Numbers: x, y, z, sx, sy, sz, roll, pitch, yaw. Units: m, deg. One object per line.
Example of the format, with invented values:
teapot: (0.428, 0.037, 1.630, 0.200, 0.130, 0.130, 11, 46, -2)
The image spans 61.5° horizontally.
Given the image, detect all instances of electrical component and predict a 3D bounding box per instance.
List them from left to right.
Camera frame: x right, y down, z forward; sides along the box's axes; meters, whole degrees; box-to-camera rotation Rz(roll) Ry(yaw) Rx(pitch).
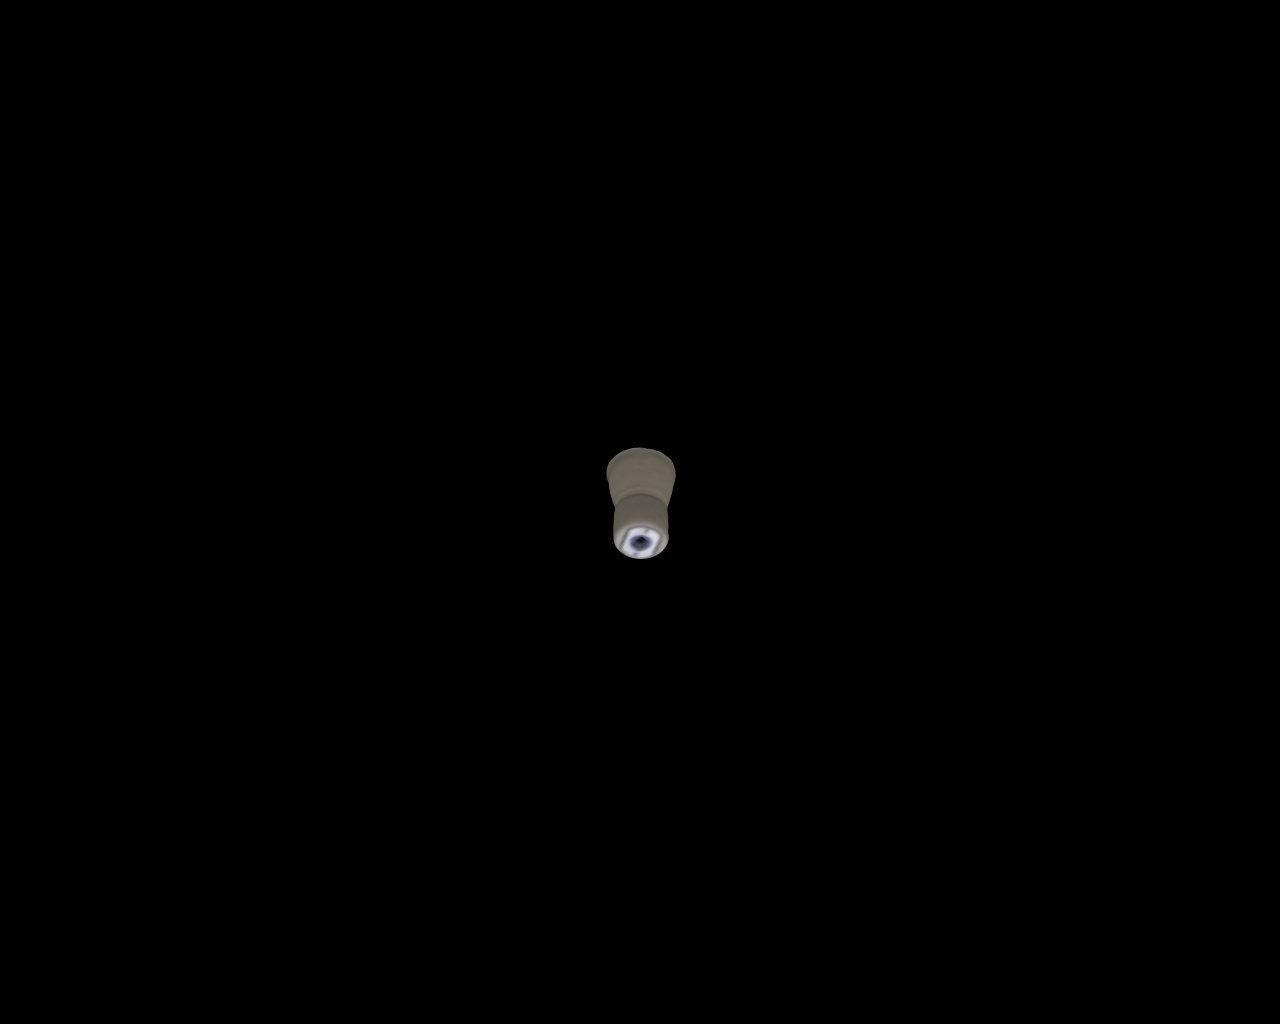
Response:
electrical component: (0.001, -0.003, 0.650, 0.044, 0.044, 0.065, 0, 44, 0)
